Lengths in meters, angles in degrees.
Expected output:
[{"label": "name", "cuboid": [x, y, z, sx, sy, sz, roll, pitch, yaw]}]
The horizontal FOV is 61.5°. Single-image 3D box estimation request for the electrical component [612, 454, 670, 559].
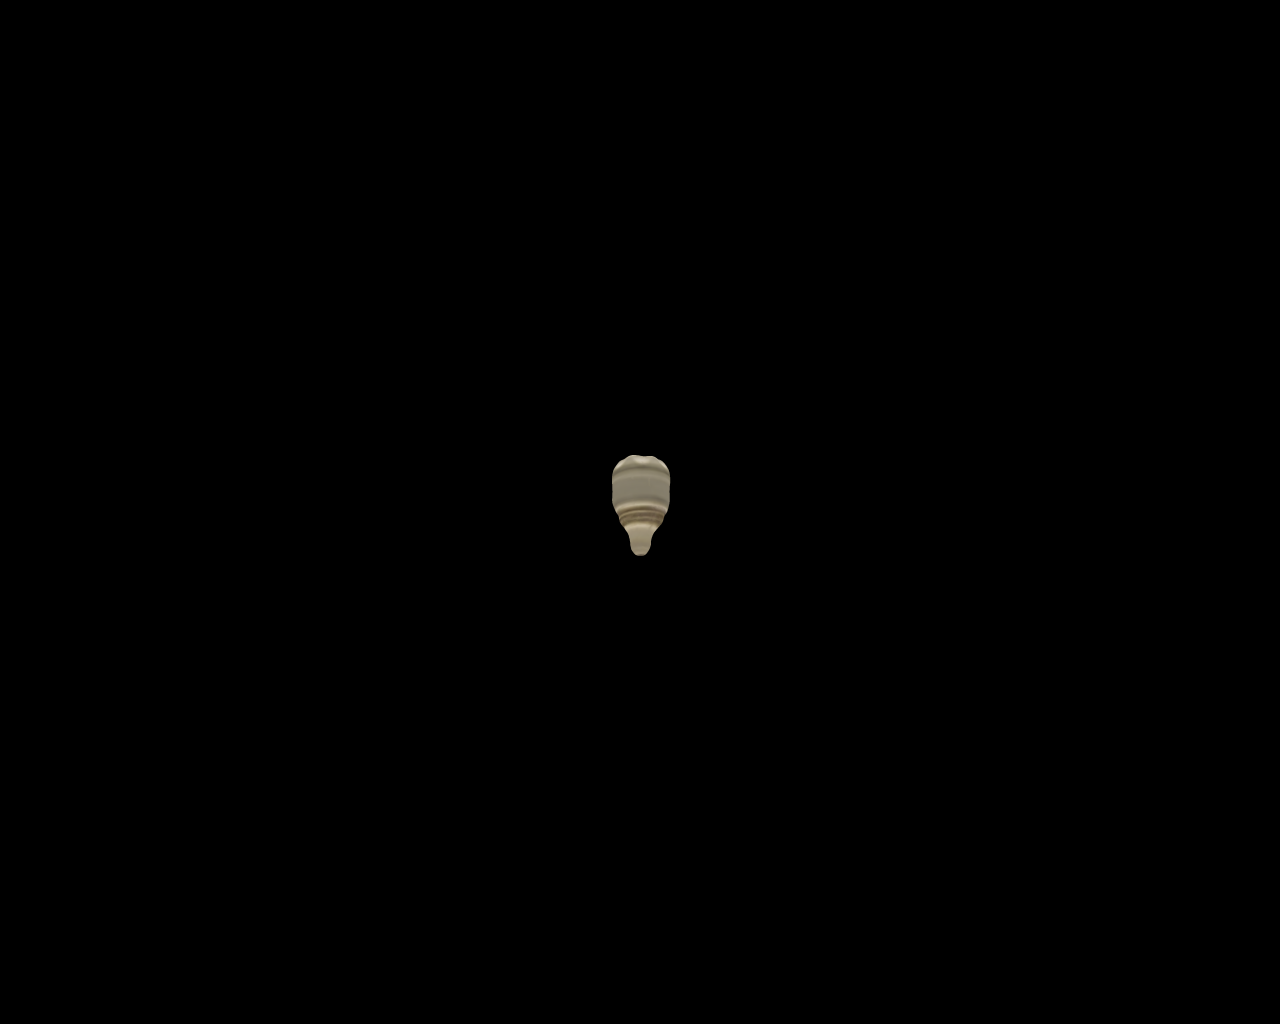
[{"label": "electrical component", "cuboid": [0.001, -0.003, 0.650, 0.035, 0.061, 0.035, 0, -19, 0]}]
